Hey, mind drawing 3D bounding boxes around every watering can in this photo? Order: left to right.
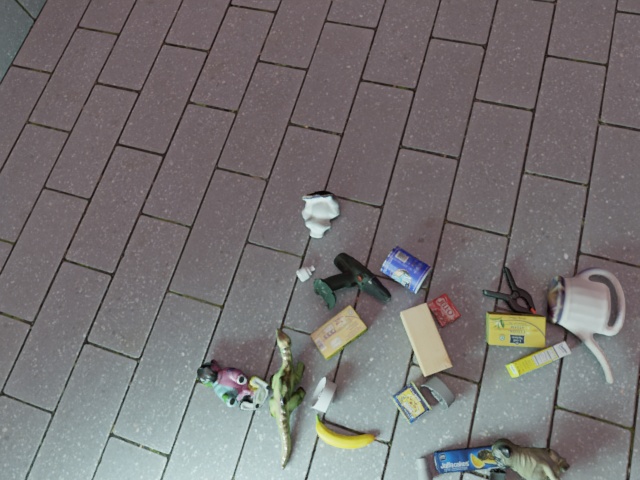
[{"bbox_3d":[0.815,0.244,1.585,0.224,0.102,0.352,10,73,12],"label":"watering can"}]

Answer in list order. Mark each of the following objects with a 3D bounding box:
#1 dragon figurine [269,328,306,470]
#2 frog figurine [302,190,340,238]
[{"bbox_3d":[-0.111,0.479,1.563,0.122,0.239,0.417,-3,69,2],"label":"dragon figurine"},{"bbox_3d":[0.006,-0.092,1.834,0.137,0.124,0.157,-8,106,-3],"label":"frog figurine"}]
